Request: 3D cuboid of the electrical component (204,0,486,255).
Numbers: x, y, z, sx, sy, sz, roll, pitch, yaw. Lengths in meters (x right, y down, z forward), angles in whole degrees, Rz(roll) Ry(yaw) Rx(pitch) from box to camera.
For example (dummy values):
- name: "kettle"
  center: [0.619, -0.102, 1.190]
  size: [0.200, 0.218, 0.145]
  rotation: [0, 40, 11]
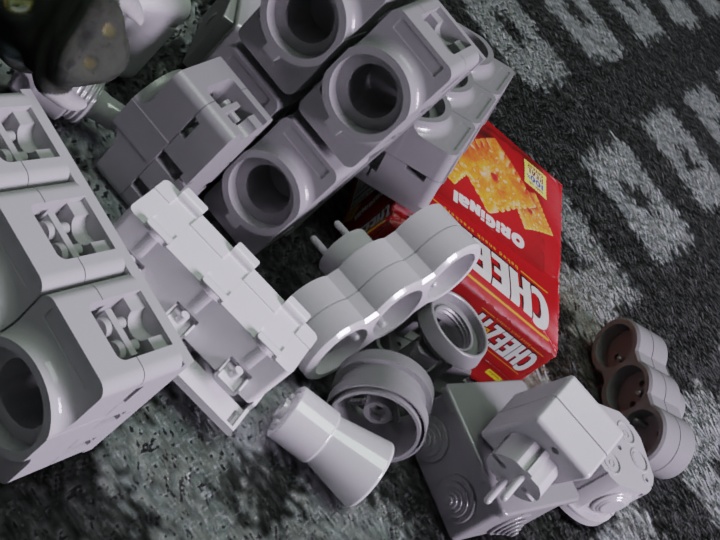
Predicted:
- name: "electrical component"
  center: [-0.033, -0.103, 0.646]
  size: [0.105, 0.186, 0.060]
  rotation: [50, 33, 0]

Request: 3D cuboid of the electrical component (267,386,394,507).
- name: "electrical component"
  center: [-0.019, 0.096, 0.604]
  size: [0.065, 0.044, 0.044]
  rotation: [39, 34, -9]

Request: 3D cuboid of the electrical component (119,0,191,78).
- name: "electrical component"
  center: [-0.167, -0.183, 0.665]
  size: [0.057, 0.078, 0.113]
  rotation: [-7, 63, -56]

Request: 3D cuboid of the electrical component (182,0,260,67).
- name: "electrical component"
  center: [-0.083, -0.167, 0.765]
  size: [0.061, 0.062, 0.096]
  rotation: [32, 37, -27]

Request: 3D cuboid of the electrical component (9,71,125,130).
- name: "electrical component"
  center: [-0.166, -0.105, 0.621]
  size: [0.062, 0.043, 0.043]
  rotation: [34, 37, -26]

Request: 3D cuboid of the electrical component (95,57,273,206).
- name: "electrical component"
  center: [-0.105, -0.077, 0.624]
  size: [0.055, 0.089, 0.050]
  rotation: [50, 33, -1]

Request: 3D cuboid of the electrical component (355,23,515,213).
- name: "electrical component"
  center: [0.041, -0.117, 0.750]
  size: [0.089, 0.061, 0.150]
  rotation: [32, 39, 3]

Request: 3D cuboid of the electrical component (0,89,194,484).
- name: "electrical component"
  center: [-0.157, 0.007, 0.480]
  size: [0.062, 0.089, 0.150]
  rotation: [-18, 72, -55]

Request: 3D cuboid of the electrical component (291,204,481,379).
- name: "electrical component"
  center: [0.000, 0.000, 0.663]
  size: [0.138, 0.052, 0.073]
  rotation: [-34, 69, -21]

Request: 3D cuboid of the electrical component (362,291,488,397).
- name: "electrical component"
  center: [0.047, 0.049, 0.712]
  size: [0.078, 0.057, 0.058]
  rotation: [26, 40, -33]

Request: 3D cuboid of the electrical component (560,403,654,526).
- name: "electrical component"
  center: [0.168, 0.138, 0.774]
  size: [0.080, 0.051, 0.080]
  rotation: [31, 38, -28]

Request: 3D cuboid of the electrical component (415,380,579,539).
- name: "electrical component"
  center: [0.082, 0.121, 0.691]
  size: [0.100, 0.048, 0.099]
  rotation: [4, 55, -48]

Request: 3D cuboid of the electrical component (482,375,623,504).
- name: "electrical component"
  center: [0.100, 0.108, 0.626]
  size: [0.047, 0.066, 0.077]
  rotation: [49, 62, -3]

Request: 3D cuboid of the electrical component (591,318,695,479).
- name: "electrical component"
  center: [0.243, 0.110, 0.891]
  size: [0.074, 0.052, 0.138]
  rotation: [27, 40, -31]

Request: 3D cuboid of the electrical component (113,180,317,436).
- name: "electrical component"
  center: [-0.087, 0.017, 0.578]
  size: [0.121, 0.063, 0.078]
  rotation: [47, 33, -6]
